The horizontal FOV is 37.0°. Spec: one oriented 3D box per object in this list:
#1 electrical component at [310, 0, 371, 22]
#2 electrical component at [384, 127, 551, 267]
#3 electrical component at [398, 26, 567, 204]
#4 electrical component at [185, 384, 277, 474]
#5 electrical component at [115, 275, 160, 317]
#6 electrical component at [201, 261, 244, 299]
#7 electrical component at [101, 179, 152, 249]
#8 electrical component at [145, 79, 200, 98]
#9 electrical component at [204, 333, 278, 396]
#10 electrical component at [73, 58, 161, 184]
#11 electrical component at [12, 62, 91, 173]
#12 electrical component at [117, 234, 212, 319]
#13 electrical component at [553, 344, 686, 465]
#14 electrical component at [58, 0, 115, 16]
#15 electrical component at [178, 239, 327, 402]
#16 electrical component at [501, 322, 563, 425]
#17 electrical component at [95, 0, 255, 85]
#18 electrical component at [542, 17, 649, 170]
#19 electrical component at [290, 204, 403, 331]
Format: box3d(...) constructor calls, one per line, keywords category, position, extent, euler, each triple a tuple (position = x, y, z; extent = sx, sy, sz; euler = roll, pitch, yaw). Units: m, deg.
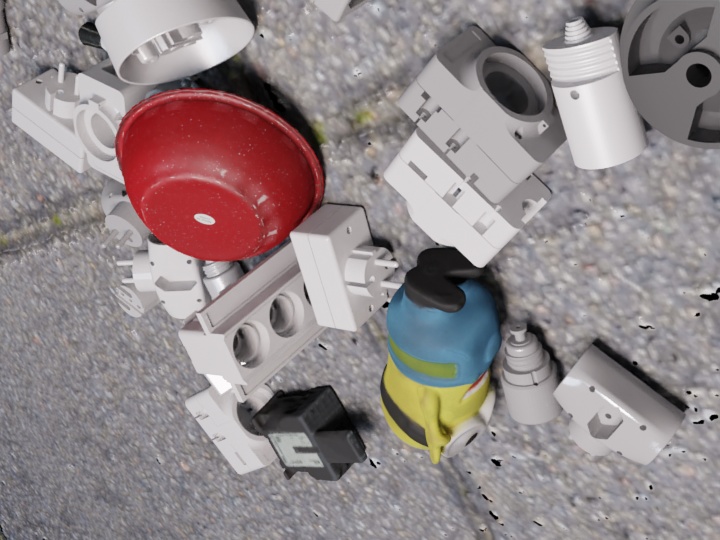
box3d(category="electrical component", position=(-0.014, -0.209, 0.644), extent=(0.076, 0.047, 0.083), euler=(42, 139, 7))
box3d(category="electrical component", position=(0.067, -0.053, 0.695), extent=(0.089, 0.050, 0.055), euler=(44, 140, 4))
box3d(category="electrical component", position=(0.078, -0.096, 0.650), extent=(0.089, 0.050, 0.055), euler=(46, 140, 1))
box3d(category="electrical component", position=(-0.109, 0.137, 0.999), extent=(0.089, 0.050, 0.056), euler=(54, 140, -7))
box3d(category="electrical component", position=(-0.195, 0.017, 0.982), extent=(0.040, 0.046, 0.040), euler=(23, 134, 26))
box3d(category="electrical component", position=(-0.118, 0.002, 0.912), extent=(0.035, 0.035, 0.061), euler=(-9, 113, 45))
box3d(category="electrical component", position=(-0.186, -0.046, 0.899), extent=(0.077, 0.079, 0.043), euler=(3, 137, 39))
box3d(category="electrical component", position=(-0.149, -0.118, 0.822), extent=(0.048, 0.062, 0.048), euler=(23, 133, 27))
box3d(category="electrical component", position=(-0.094, 0.056, 0.912), extent=(0.076, 0.083, 0.047), euler=(-33, 100, 11))
box3d(category="electrical component", position=(-0.191, -0.119, 0.863), extent=(0.050, 0.056, 0.089), euler=(27, 135, 23))
box3d(category="electrical component", position=(-0.245, -0.139, 0.901), extent=(0.083, 0.047, 0.075), euler=(36, 138, 13))
box3d(category="electrical component", position=(-0.173, 0.000, 0.939), extent=(0.079, 0.043, 0.077), euler=(-2, 124, 10))
box3d(category="electrical component", position=(0.168, 0.101, 0.734), extent=(0.077, 0.043, 0.079), euler=(38, 138, 12))
box3d(category="electrical component", position=(-0.181, -0.204, 0.796), extent=(0.077, 0.043, 0.079), euler=(-9, 115, 45))
box3d(category="electrical component", position=(-0.076, 0.033, 0.833), extent=(0.063, 0.121, 0.078), euler=(1, 122, 44))
box3d(category="electrical component", position=(0.119, 0.072, 0.757), extent=(0.040, 0.040, 0.078), euler=(7, 125, 38))
box3d(category="electrical component", position=(-0.129, -0.167, 0.743), extent=(0.099, 0.099, 0.064), euler=(-22, 99, 48))
box3d(category="electrical component", position=(0.131, -0.102, 0.605), extent=(0.043, 0.043, 0.081), euler=(0, 121, 41))
box3d(category="electrical component", position=(0.000, 0.000, 0.798), extent=(0.076, 0.047, 0.083), euler=(8, 126, 37))
